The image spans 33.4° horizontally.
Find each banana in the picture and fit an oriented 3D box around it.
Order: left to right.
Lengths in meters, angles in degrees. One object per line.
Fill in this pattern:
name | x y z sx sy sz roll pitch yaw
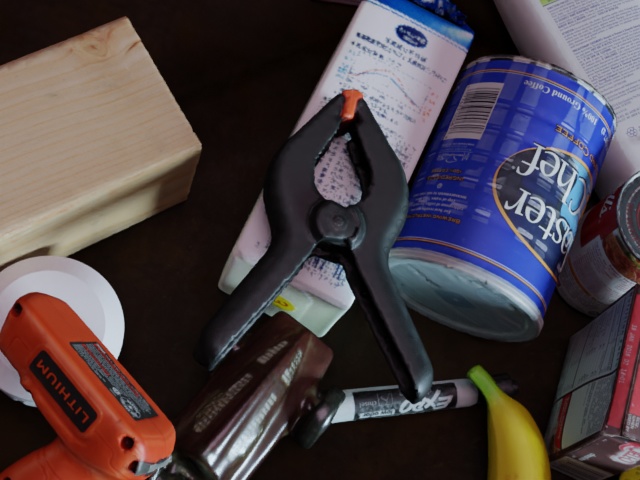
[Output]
banana | 0.090 0.175 0.606 0.069 0.037 0.197 17 72 4

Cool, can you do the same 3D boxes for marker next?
marker | 0.062 0.094 0.637 0.121 0.020 0.020 -4 73 -13

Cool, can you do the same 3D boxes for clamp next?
clamp | -0.004 0.001 0.561 0.120 0.039 0.171 5 66 -18

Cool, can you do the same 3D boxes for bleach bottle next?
bleach bottle | 0.179 -0.153 0.723 0.102 0.068 0.251 -21 75 -14

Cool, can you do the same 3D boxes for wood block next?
wood block | -0.181 -0.031 0.590 0.205 0.090 0.091 -27 79 -20

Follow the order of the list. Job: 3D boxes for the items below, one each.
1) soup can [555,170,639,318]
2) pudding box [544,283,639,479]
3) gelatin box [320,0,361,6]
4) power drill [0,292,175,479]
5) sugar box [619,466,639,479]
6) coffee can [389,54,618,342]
soup can | 0.190 0.004 0.650 0.068 0.102 0.068 4 71 -11
pudding box | 0.168 0.086 0.612 0.039 0.113 0.090 21 69 -1
gelatin box | 0.040 -0.195 0.725 0.089 0.030 0.073 6 71 -10
power drill | -0.179 0.116 0.527 0.188 0.057 0.184 -45 81 6
sugar box | 0.229 0.124 0.632 0.093 0.048 0.176 43 61 -31
coffee can | 0.106 -0.024 0.637 0.103 0.103 0.140 26 72 -3
